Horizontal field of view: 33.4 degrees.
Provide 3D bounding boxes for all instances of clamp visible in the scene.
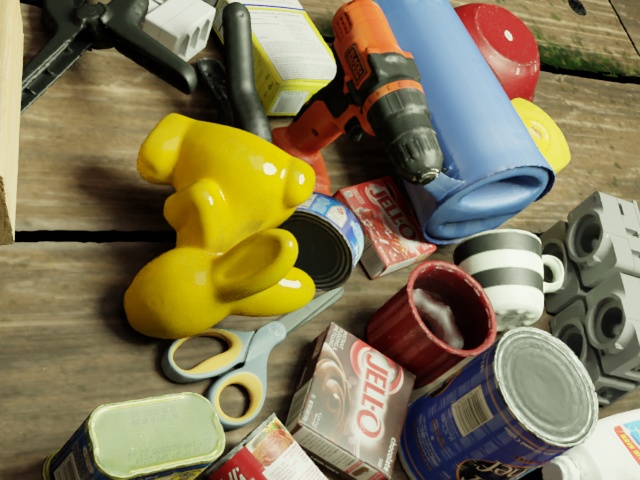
[{"bbox_3d":[-0.070,-0.121,0.947,0.039,0.120,0.171,-13,69,-18],"label":"clamp"},{"bbox_3d":[-0.185,-0.183,0.928,0.164,0.036,0.210,-3,48,2],"label":"clamp"}]

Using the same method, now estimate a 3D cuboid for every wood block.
[{"bbox_3d":[-0.272,-0.104,0.791,0.090,0.090,0.206,-2,57,-10],"label":"wood block"}]

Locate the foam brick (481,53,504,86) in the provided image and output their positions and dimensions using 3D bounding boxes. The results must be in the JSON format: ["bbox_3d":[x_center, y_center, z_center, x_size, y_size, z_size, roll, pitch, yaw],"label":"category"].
[{"bbox_3d":[0.148,-0.161,1.154,0.051,0.078,0.053,-21,73,-41],"label":"foam brick"}]

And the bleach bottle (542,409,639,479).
[{"bbox_3d":[0.312,0.210,1.007,0.250,0.068,0.102,-3,61,-34],"label":"bleach bottle"}]

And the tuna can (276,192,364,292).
[{"bbox_3d":[-0.006,0.001,0.919,0.086,0.086,0.033,38,42,-5],"label":"tuna can"}]

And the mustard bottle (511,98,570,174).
[{"bbox_3d":[0.190,-0.083,1.139,0.096,0.058,0.191,52,45,5],"label":"mustard bottle"}]

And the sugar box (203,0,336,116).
[{"bbox_3d":[-0.048,-0.198,1.051,0.093,0.048,0.176,-4,50,-38],"label":"sugar box"}]

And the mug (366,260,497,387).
[{"bbox_3d":[0.097,0.069,0.944,0.093,0.082,0.117,32,46,-12],"label":"mug"}]

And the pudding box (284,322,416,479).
[{"bbox_3d":[0.024,0.136,0.874,0.090,0.039,0.113,33,45,-12],"label":"pudding box"}]

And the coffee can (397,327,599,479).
[{"bbox_3d":[0.142,0.148,0.876,0.102,0.141,0.103,18,50,-23],"label":"coffee can"}]

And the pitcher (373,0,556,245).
[{"bbox_3d":[0.110,-0.129,1.020,0.145,0.149,0.243,-18,66,-10],"label":"pitcher"}]

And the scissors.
[{"bbox_3d":[-0.036,0.096,0.878,0.201,0.016,0.096,-10,66,-39],"label":"scissors"}]

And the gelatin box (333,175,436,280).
[{"bbox_3d":[0.058,-0.014,1.015,0.073,0.030,0.089,-17,70,-42],"label":"gelatin box"}]

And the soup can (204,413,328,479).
[{"bbox_3d":[-0.026,0.187,0.781,0.102,0.069,0.068,49,45,4],"label":"soup can"}]

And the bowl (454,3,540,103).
[{"bbox_3d":[0.204,-0.225,1.256,0.162,0.055,0.162,18,50,-24],"label":"bowl"}]

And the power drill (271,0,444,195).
[{"bbox_3d":[0.025,-0.087,0.934,0.057,0.188,0.184,3,55,-35],"label":"power drill"}]

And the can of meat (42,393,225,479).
[{"bbox_3d":[-0.126,0.148,0.728,0.101,0.084,0.057,-4,61,-37],"label":"can of meat"}]
